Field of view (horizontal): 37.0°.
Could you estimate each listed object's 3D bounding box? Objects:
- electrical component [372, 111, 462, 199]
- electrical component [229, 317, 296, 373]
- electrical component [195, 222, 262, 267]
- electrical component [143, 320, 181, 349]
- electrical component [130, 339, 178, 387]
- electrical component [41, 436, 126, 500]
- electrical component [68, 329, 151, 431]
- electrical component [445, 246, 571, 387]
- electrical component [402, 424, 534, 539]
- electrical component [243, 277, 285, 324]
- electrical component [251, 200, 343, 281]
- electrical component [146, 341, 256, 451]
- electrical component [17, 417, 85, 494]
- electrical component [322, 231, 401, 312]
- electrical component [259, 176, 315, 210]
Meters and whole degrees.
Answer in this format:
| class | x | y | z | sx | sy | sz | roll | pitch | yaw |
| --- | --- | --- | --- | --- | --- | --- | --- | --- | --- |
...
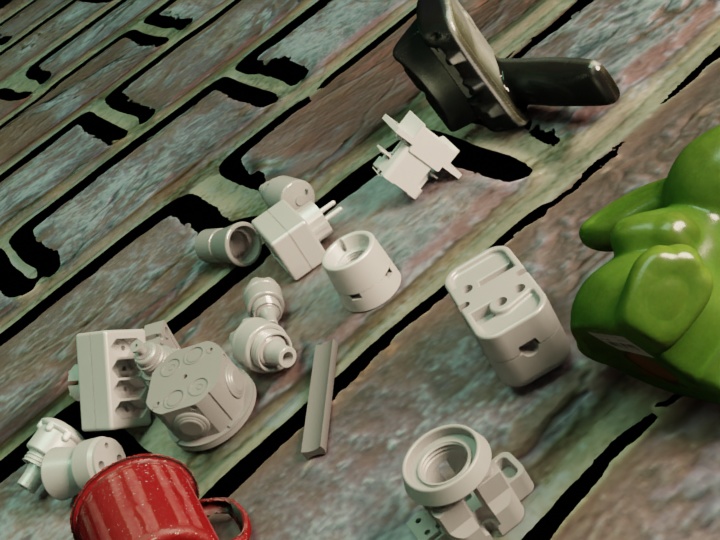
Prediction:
| class | x | y | z | sx | sy | sz | roll | pitch | yaw |
| --- | --- | --- | --- | --- | --- | --- | --- | --- | --- |
| electrical component | 0.049 | -0.104 | 0.993 | 0.063 | 0.081 | 0.042 | -51 | 29 | 12 |
| electrical component | -0.077 | 0.065 | 0.889 | 0.043 | 0.043 | 0.062 | -45 | 34 | -21 |
| electrical component | -0.134 | -0.025 | 1.070 | 0.065 | 0.044 | 0.044 | -1 | 42 | 48 |
| electrical component | -0.198 | 0.079 | 0.975 | 0.055 | 0.048 | 0.066 | -16 | 34 | 12 |
| electrical component | -0.166 | 0.084 | 0.914 | 0.040 | 0.078 | 0.040 | -19 | 48 | 22 |
| electrical component | -0.226 | 0.162 | 0.881 | 0.055 | 0.045 | 0.045 | -16 | 34 | 24 |
| electrical component | -0.226 | 0.096 | 0.931 | 0.076 | 0.083 | 0.047 | -8 | -6 | 34 |
| electrical component | 0.104 | 0.035 | 0.754 | 0.054 | 0.059 | 0.095 | -31 | 31 | 3 |
| electrical component | 0.061 | 0.132 | 0.657 | 0.078 | 0.057 | 0.058 | -36 | 31 | -7 |
| electrical component | -0.083 | 0.033 | 0.948 | 0.035 | 0.035 | 0.061 | -30 | 33 | 3 |
| electrical component | -0.051 | -0.039 | 1.009 | 0.077 | 0.047 | 0.066 | -36 | 31 | -6 |
| electrical component | -0.129 | 0.101 | 0.869 | 0.080 | 0.051 | 0.080 | -19 | 39 | 17 |
| electrical component | -0.268 | 0.161 | 0.922 | 0.048 | 0.048 | 0.062 | 5 | 53 | 45 |
| electrical component | 0.000 | 0.000 | 0.908 | 0.055 | 0.047 | 0.055 | -23 | 32 | 15 |
| electrical component | -0.079 | -0.076 | 1.093 | 0.040 | 0.040 | 0.078 | -44 | 32 | -18 |
